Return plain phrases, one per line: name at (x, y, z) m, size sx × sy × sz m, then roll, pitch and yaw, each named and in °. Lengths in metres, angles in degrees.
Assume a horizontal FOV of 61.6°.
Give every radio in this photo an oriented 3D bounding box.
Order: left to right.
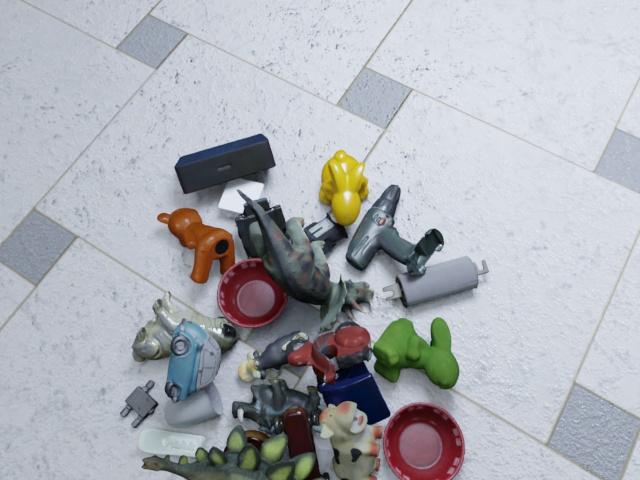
radio at (-0.230, -0.189, 1.306) m, size 0.230 × 0.131 × 0.073 m, roll -17°, pitch 111°, yaw -5°

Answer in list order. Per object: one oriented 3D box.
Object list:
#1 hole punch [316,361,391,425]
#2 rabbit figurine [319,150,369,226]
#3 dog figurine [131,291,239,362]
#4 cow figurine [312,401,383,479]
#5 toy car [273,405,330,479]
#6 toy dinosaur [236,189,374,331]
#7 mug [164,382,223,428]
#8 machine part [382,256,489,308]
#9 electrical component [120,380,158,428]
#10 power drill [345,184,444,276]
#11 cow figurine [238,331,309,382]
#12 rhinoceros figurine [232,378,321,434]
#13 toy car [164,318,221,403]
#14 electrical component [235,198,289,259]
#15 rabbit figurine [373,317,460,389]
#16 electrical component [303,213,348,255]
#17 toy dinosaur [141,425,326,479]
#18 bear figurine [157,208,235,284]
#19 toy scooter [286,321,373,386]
hole punch at (0.070, 0.319, 1.084) m, size 0.116 × 0.092 × 0.142 m, roll -30°, pitch 109°, yaw -12°
rabbit figurine at (0.064, -0.116, 1.237) m, size 0.122 × 0.162 × 0.173 m, roll 4°, pitch 50°, yaw -4°
dog figurine at (-0.292, 0.223, 1.169) m, size 0.190 × 0.121 × 0.172 m, roll 31°, pitch 106°, yaw -4°
cow figurine at (0.055, 0.387, 1.036) m, size 0.127 × 0.194 × 0.085 m, roll 3°, pitch 31°, yaw 10°
toy car at (-0.034, 0.424, 1.064) m, size 0.089 × 0.053 × 0.202 m, roll -12°, pitch 99°, yaw -2°
toy dinosaur at (-0.040, 0.064, 1.110) m, size 0.131 × 0.404 × 0.192 m, roll -38°, pitch 48°, yaw 15°
mug at (-0.272, 0.337, 1.124) m, size 0.107 × 0.080 × 0.110 m, roll -26°, pitch 63°, yaw -2°
machine part at (0.260, 0.093, 1.199) m, size 0.243 × 0.079 × 0.079 m, roll -14°, pitch 68°, yaw -5°
electrical component at (-0.381, 0.349, 1.152) m, size 0.063 × 0.021 × 0.094 m, roll 36°, pitch 72°, yaw 15°
power drill at (0.174, -0.018, 1.213) m, size 0.208 × 0.085 × 0.232 m, roll 28°, pitch 75°, yaw 39°
cow figurine at (-0.098, 0.250, 1.139) m, size 0.167 × 0.098 × 0.068 m, roll -27°, pitch 73°, yaw -10°
rhinoceros figurine at (-0.087, 0.345, 1.119) m, size 0.190 × 0.073 × 0.112 m, roll 3°, pitch 79°, yaw 2°
toy car at (-0.249, 0.241, 1.071) m, size 0.103 × 0.109 × 0.161 m, roll 6°, pitch 87°, yaw -9°
electrical component at (-0.134, -0.028, 1.247) m, size 0.115 × 0.058 × 0.134 m, roll -18°, pitch 100°, yaw -5°
rabbit figurine at (0.215, 0.244, 1.121) m, size 0.170 × 0.121 × 0.159 m, roll 25°, pitch 49°, yaw 27°
electrical component at (-0.003, -0.004, 1.252) m, size 0.119 × 0.047 × 0.075 m, roll -39°, pitch 44°, yaw -14°
toy dinosaur at (-0.099, 0.467, 0.998) m, size 0.471 × 0.105 × 0.198 m, roll 20°, pitch 101°, yaw -4°
bear figurine at (-0.291, 0.004, 1.253) m, size 0.196 × 0.120 × 0.131 m, roll 21°, pitch 113°, yaw 37°
toy scooter at (0.031, 0.229, 1.063) m, size 0.184 × 0.075 × 0.135 m, roll -12°, pitch 24°, yaw -18°
